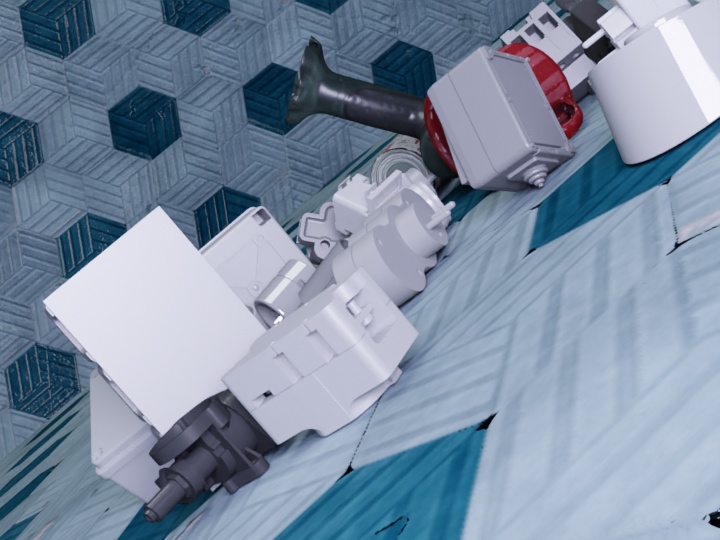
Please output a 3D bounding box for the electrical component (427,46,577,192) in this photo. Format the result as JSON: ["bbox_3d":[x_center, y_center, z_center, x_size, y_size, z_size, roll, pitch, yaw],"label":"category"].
[{"bbox_3d":[0.095,-0.093,0.728,0.061,0.096,0.062,-35,-21,34],"label":"electrical component"}]

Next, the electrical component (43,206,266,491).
[{"bbox_3d":[-0.113,0.049,0.667,0.089,0.150,0.062,-42,8,-16],"label":"electrical component"}]

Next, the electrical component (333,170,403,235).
[{"bbox_3d":[0.012,-0.047,0.907,0.042,0.064,0.081,-45,-32,-33],"label":"electrical component"}]

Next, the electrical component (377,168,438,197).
[{"bbox_3d":[0.045,-0.068,0.985,0.076,0.047,0.083,-41,7,-10],"label":"electrical component"}]

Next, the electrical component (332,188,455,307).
[{"bbox_3d":[0.035,-0.023,0.740,0.074,0.052,0.138,-37,8,24],"label":"electrical component"}]

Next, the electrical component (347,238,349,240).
[{"bbox_3d":[0.000,0.000,0.835,0.044,0.044,0.065,-40,12,-1],"label":"electrical component"}]

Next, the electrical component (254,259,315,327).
[{"bbox_3d":[-0.055,0.027,0.897,0.047,0.055,0.055,-47,9,-22],"label":"electrical component"}]

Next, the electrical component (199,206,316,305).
[{"bbox_3d":[-0.099,0.016,0.968,0.109,0.108,0.056,-42,10,-13],"label":"electrical component"}]

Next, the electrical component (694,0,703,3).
[{"bbox_3d":[0.274,-0.237,0.827,0.055,0.055,0.047,-35,5,35],"label":"electrical component"}]

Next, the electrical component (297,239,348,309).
[{"bbox_3d":[-0.022,0.022,0.784,0.081,0.043,0.043,-52,4,13],"label":"electrical component"}]

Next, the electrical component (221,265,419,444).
[{"bbox_3d":[-0.019,0.049,0.568,0.089,0.055,0.050,-35,9,35],"label":"electrical component"}]

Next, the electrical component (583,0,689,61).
[{"bbox_3d":[0.205,-0.185,0.809,0.077,0.065,0.047,-38,7,13],"label":"electrical component"}]

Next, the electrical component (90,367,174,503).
[{"bbox_3d":[-0.136,0.090,0.769,0.109,0.056,0.108,-38,34,12],"label":"electrical component"}]

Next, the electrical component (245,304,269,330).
[{"bbox_3d":[-0.114,0.073,0.873,0.099,0.064,0.099,-39,7,6],"label":"electrical component"}]

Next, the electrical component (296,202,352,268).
[{"bbox_3d":[-0.019,-0.026,0.980,0.057,0.078,0.058,124,155,-74],"label":"electrical component"}]

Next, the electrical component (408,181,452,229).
[{"bbox_3d":[0.038,-0.036,0.842,0.055,0.045,0.045,-40,7,-4],"label":"electrical component"}]

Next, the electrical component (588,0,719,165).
[{"bbox_3d":[0.175,-0.106,0.584,0.099,0.064,0.099,-28,-2,-1],"label":"electrical component"}]
